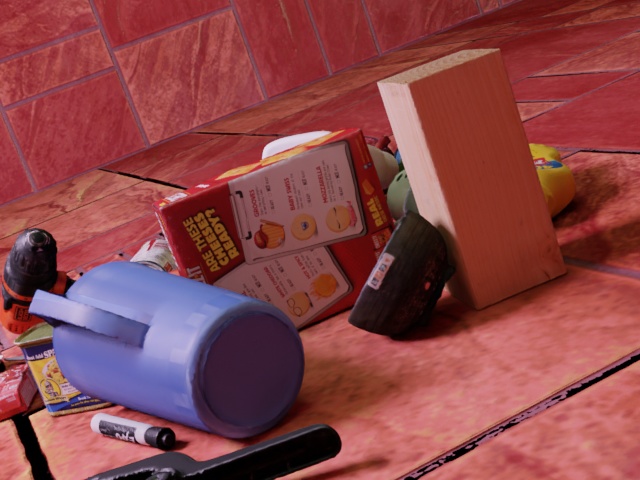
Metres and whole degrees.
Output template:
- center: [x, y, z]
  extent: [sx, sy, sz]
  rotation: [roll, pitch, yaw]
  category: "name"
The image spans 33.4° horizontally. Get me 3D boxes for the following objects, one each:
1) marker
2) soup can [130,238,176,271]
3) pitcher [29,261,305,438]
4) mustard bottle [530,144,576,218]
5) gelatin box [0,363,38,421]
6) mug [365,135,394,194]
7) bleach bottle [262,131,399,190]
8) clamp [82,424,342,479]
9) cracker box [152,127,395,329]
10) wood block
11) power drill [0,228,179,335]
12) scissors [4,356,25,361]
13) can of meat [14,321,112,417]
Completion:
- center: [-0.158, 0.162, 0.903]
  extent: [0.020, 0.020, 0.121]
  rotation: [-29, 17, -35]
  category: "marker"
- center: [-0.208, 0.043, 1.340]
  extent: [0.068, 0.068, 0.102]
  rotation: [-18, 14, 9]
  category: "soup can"
- center: [-0.130, 0.089, 0.901]
  extent: [0.149, 0.145, 0.243]
  rotation: [-28, 18, -31]
  category: "pitcher"
- center: [0.221, -0.056, 1.138]
  extent: [0.096, 0.058, 0.191]
  rotation: [-12, 15, 8]
  category: "mustard bottle"
- center: [-0.340, 0.165, 1.126]
  extent: [0.073, 0.030, 0.089]
  rotation: [-20, 13, 0]
  category: "gelatin box"
- center: [0.056, -0.090, 1.417]
  extent: [0.117, 0.093, 0.081]
  rotation: [-51, 1, 32]
  category: "mug"
- center: [0.034, -0.084, 1.250]
  extent: [0.103, 0.068, 0.250]
  rotation: [-6, -1, 27]
  category: "bleach bottle"
- center: [-0.105, 0.181, 0.715]
  extent: [0.210, 0.036, 0.164]
  rotation: [-13, 16, 36]
  category: "clamp"
- center: [-0.036, 0.001, 1.055]
  extent: [0.213, 0.164, 0.072]
  rotation: [-23, 11, -12]
  category: "cracker box"
- center: [0.134, -0.057, 0.945]
  extent: [0.090, 0.206, 0.090]
  rotation: [-22, 14, -9]
  category: "wood block"
- center: [-0.226, 0.050, 1.080]
  extent: [0.187, 0.057, 0.185]
  rotation: [10, -29, -16]
  category: "power drill"
- center: [-0.312, 0.139, 1.214]
  extent: [0.202, 0.016, 0.096]
  rotation: [-13, 10, 26]
  category: "scissors"
- center: [-0.235, 0.119, 1.040]
  extent: [0.102, 0.084, 0.057]
  rotation: [-13, 15, 26]
  category: "can of meat"
